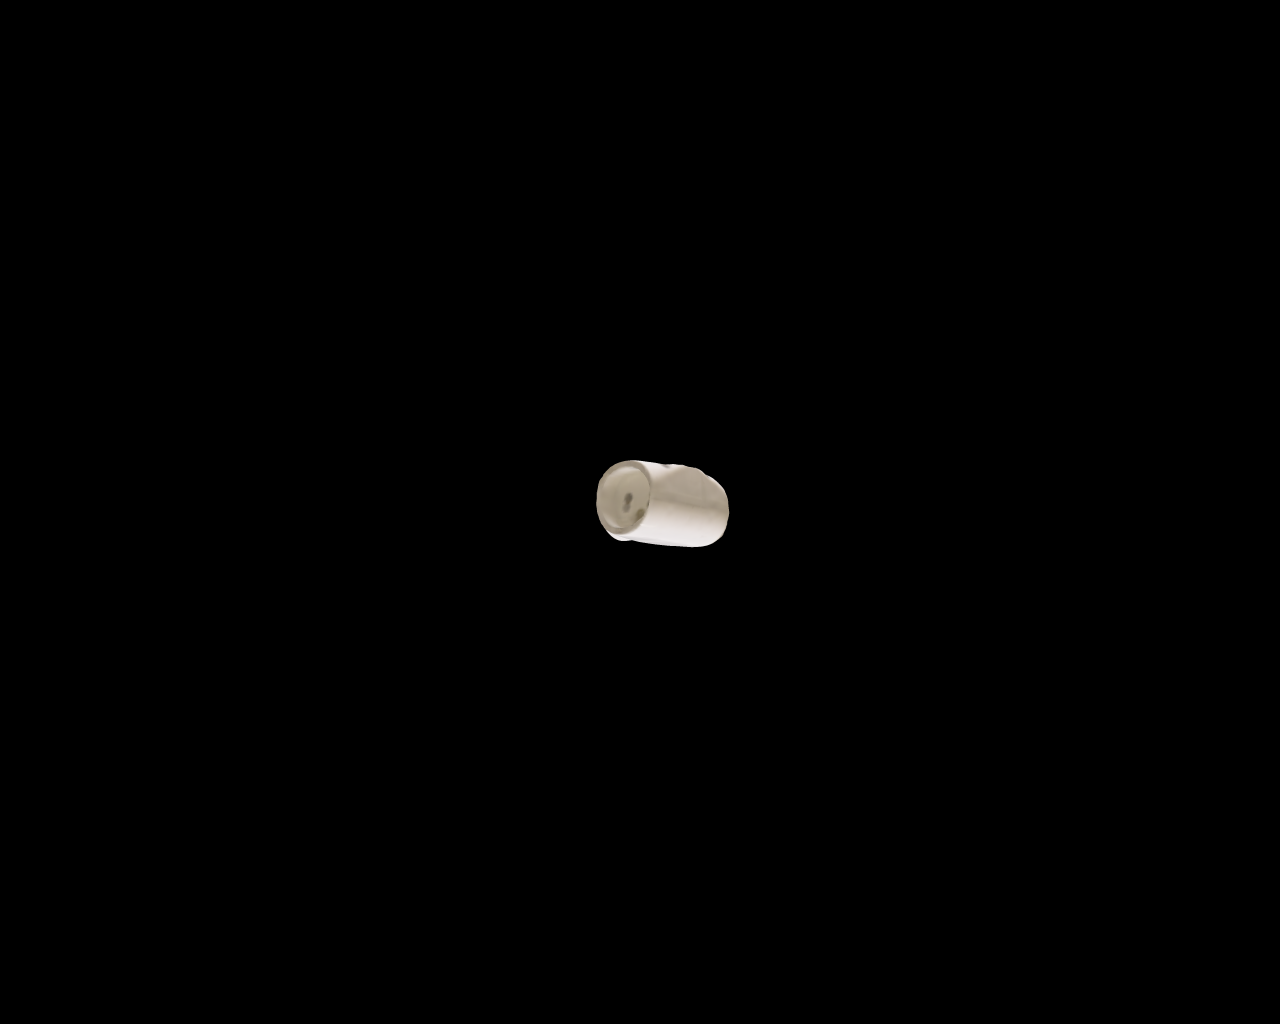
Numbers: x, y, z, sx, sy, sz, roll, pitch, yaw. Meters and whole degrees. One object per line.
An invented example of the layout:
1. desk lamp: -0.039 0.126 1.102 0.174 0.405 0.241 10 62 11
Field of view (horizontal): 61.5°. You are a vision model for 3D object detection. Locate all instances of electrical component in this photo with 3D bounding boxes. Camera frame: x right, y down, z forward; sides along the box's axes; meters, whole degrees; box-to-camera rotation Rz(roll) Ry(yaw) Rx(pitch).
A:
1. electrical component: 0.001 -0.003 0.650 0.079 0.044 0.077 -7 -11 39
